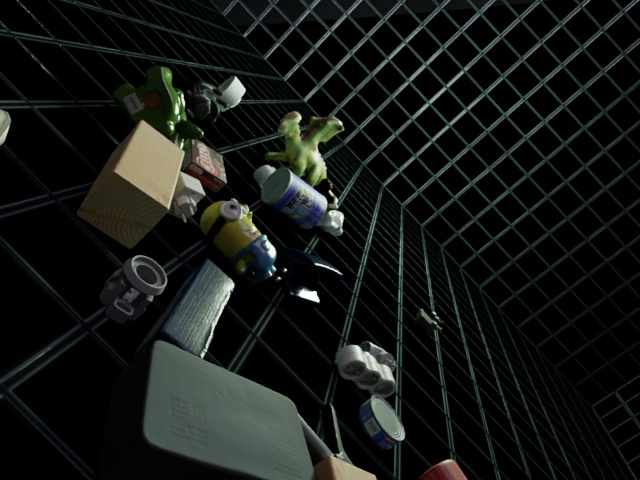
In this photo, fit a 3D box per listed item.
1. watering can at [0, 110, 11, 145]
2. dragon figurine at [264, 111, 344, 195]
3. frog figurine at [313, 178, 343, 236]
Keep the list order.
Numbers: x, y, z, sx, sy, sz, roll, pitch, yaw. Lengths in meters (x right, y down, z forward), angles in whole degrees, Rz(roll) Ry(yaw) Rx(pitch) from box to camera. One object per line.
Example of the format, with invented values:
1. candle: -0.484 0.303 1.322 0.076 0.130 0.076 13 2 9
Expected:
1. watering can: -0.440 -0.138 0.474 0.222 0.103 0.354 43 17 -16
2. dragon figurine: -0.012 -0.268 1.583 0.407 0.240 0.124 22 25 -52
3. frog figurine: 0.004 -0.074 1.462 0.140 0.123 0.155 49 -22 35
